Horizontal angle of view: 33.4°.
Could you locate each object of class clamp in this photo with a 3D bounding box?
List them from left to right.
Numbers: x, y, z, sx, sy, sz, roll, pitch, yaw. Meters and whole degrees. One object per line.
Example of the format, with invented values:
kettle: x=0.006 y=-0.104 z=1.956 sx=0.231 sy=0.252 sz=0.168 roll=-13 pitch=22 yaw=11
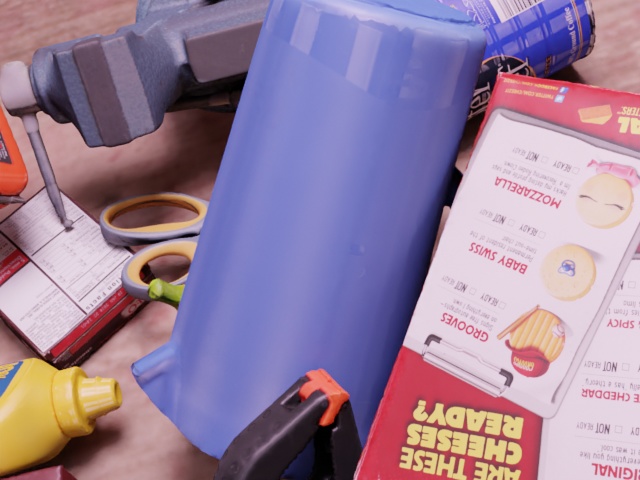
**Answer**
clamp: x=-0.031 y=0.145 z=0.510 sx=0.120 sy=0.171 sz=0.039 roll=2 pitch=14 yaw=-34

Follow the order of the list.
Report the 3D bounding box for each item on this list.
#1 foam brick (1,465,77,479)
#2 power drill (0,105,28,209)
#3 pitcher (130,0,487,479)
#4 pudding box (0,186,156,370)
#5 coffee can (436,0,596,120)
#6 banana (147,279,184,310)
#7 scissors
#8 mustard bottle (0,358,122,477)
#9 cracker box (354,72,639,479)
foam brick: x=-0.173 y=0.169 z=0.606 sx=0.078 sy=0.053 sz=0.051 roll=-14 pitch=56 yaw=3
power drill: x=-0.271 y=-0.023 z=0.699 sx=0.188 sy=0.057 sz=0.184 roll=-49 pitch=56 yaw=28
pitcher: x=0.011 y=-0.008 z=0.561 sx=0.145 sy=0.149 sz=0.243 roll=23 pitch=110 yaw=20
pudding box: x=-0.175 y=0.024 z=0.709 sx=0.090 sy=0.039 sz=0.114 roll=-42 pitch=61 yaw=-18
coffee can: x=0.094 y=-0.134 z=0.707 sx=0.140 sy=0.103 sz=0.103 roll=-29 pitch=56 yaw=-6
banana: x=-0.008 y=0.011 z=0.659 sx=0.197 sy=0.070 sz=0.037 roll=-27 pitch=66 yaw=-14
scissors: x=-0.043 y=-0.001 z=0.683 sx=0.202 sy=0.016 sz=0.096 roll=0 pitch=48 yaw=1
mustard bottle: x=-0.212 y=0.111 z=0.637 sx=0.191 sy=0.058 sz=0.096 roll=-12 pitch=17 yaw=5
cracker box: x=0.131 y=0.042 z=0.491 sx=0.164 sy=0.072 sz=0.213 roll=15 pitch=82 yaw=33
